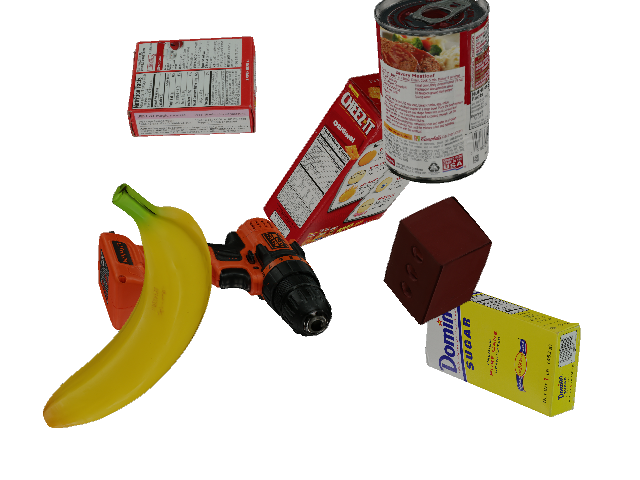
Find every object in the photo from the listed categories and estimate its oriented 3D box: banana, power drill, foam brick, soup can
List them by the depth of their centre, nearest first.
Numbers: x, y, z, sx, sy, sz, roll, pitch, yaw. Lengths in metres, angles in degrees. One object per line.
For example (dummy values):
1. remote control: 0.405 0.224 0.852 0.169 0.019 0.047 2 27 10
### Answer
1. banana: -0.106 0.046 0.613 0.069 0.198 0.037 18 37 -10
2. soup can: 0.070 -0.095 0.656 0.068 0.102 0.068 -4 34 3
3. foam brick: 0.090 0.016 0.823 0.051 0.053 0.078 -22 -33 -25
4. power drill: -0.097 0.037 0.955 0.187 0.057 0.185 -2 24 -21

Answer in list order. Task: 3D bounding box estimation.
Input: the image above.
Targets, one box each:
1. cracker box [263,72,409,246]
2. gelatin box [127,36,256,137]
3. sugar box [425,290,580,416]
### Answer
1. cracker box: 0.050 -0.097 1.198 0.163 0.072 0.214 -19 -26 -45
2. gelatin box: -0.091 -0.110 0.766 0.089 0.073 0.030 -3 -38 1
3. sugar box: 0.187 0.111 1.124 0.048 0.093 0.177 -10 18 -41
